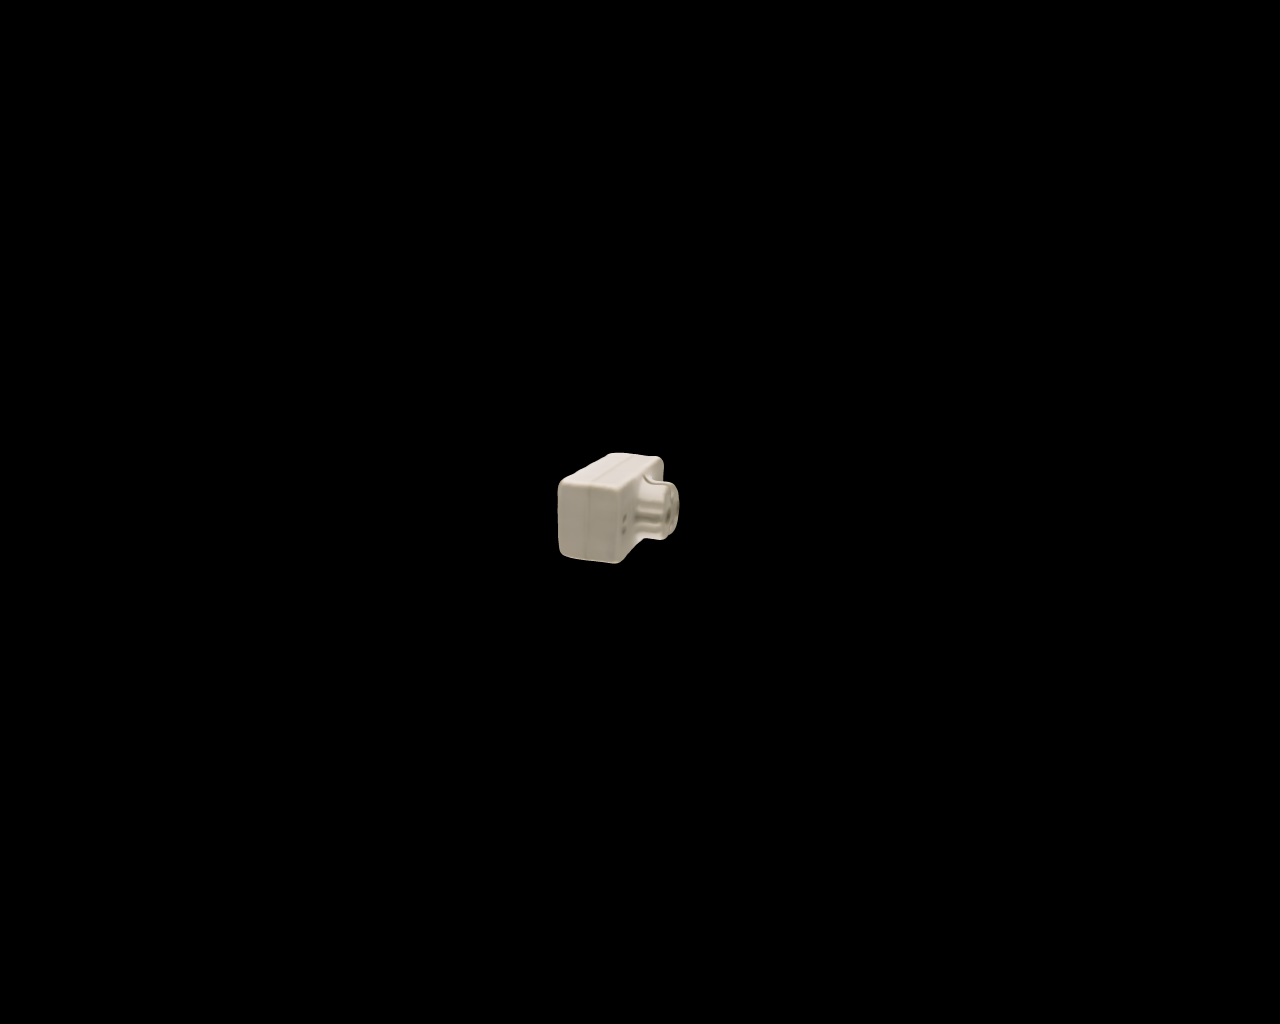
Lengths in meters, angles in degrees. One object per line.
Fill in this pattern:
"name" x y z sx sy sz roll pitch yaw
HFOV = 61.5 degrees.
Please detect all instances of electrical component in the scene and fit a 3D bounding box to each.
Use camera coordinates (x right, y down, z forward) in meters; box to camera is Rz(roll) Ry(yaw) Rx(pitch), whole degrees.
"electrical component" 0.001 -0.003 0.650 0.076 0.047 0.083 6 17 19
